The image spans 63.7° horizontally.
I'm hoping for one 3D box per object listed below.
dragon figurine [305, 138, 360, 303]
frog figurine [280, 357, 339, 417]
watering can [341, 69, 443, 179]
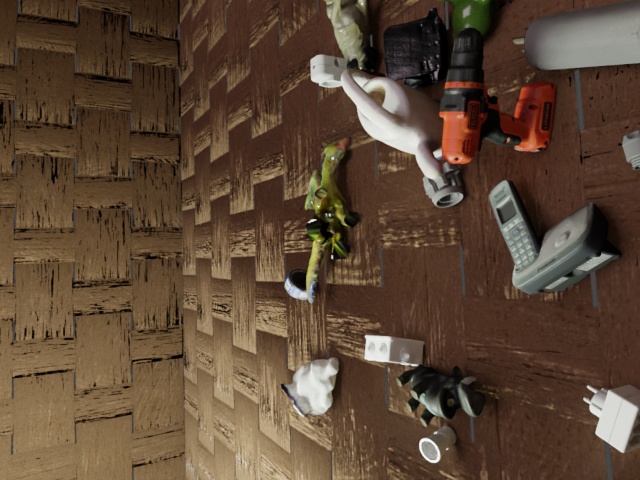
[{"bbox_3d":[0.004,-0.067,1.323,0.248,0.122,0.402,-106,31,-59],"label":"dragon figurine"},{"bbox_3d":[-0.003,0.363,1.323,0.159,0.121,0.139,-47,29,2],"label":"frog figurine"},{"bbox_3d":[0.160,-0.191,0.889,0.102,0.223,0.355,-55,44,27],"label":"watering can"}]
